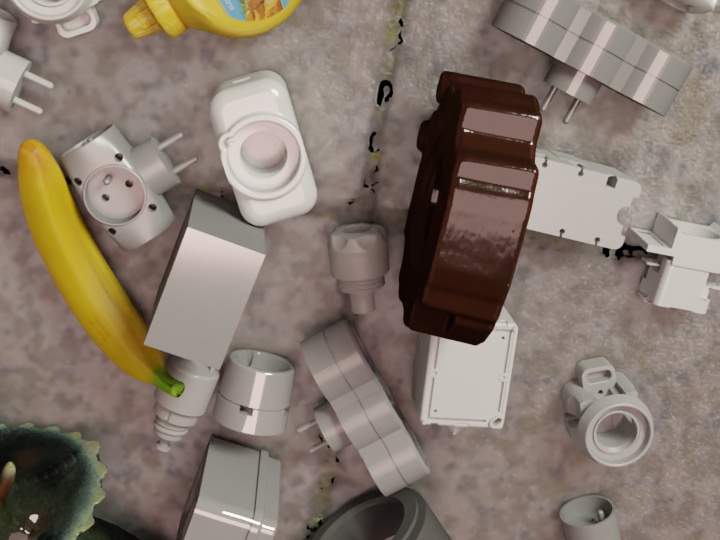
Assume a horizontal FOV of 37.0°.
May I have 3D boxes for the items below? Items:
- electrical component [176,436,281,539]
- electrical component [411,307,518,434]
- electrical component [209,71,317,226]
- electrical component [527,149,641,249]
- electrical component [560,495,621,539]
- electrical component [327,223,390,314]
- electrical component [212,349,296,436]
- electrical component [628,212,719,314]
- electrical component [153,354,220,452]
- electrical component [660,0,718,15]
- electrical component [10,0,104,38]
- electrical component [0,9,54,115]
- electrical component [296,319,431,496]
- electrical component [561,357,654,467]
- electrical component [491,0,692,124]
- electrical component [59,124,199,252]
[{"bbox_3d":[-0.096,0.180,0.778,0.057,0.113,0.078,19,104,-8],"label":"electrical component"},{"bbox_3d":[0.074,0.072,0.788,0.062,0.061,0.096,4,107,-7],"label":"electrical component"},{"bbox_3d":[-0.065,-0.082,0.727,0.054,0.059,0.095,-17,108,0],"label":"electrical component"},{"bbox_3d":[0.141,-0.054,0.758,0.089,0.055,0.050,13,106,-9],"label":"electrical component"},{"bbox_3d":[0.188,0.226,0.856,0.043,0.043,0.081,-15,108,-1],"label":"electrical component"},{"bbox_3d":[0.000,0.000,0.767,0.043,0.043,0.062,-6,109,-4],"label":"electrical component"},{"bbox_3d":[-0.076,0.088,0.782,0.055,0.055,0.047,12,102,-9],"label":"electrical component"},{"bbox_3d":[0.238,-0.004,0.791,0.081,0.042,0.063,11,108,-8],"label":"electrical component"},{"bbox_3d":[-0.131,0.096,0.786,0.040,0.040,0.078,20,104,-11],"label":"electrical component"},{"bbox_3d":[0.228,-0.208,0.726,0.048,0.048,0.062,25,96,-13],"label":"electrical component"},{"bbox_3d":[-0.194,-0.187,0.683,0.058,0.057,0.078,-18,108,0],"label":"electrical component"},{"bbox_3d":[-0.242,-0.129,0.703,0.079,0.043,0.077,25,103,-13],"label":"electrical component"},{"bbox_3d":[-0.010,0.110,0.796,0.074,0.052,0.138,-28,108,3],"label":"electrical component"},{"bbox_3d":[0.188,0.113,0.814,0.058,0.057,0.078,-11,108,-2],"label":"electrical component"},{"bbox_3d":[0.150,-0.137,0.735,0.138,0.052,0.073,25,103,-13],"label":"electrical component"},{"bbox_3d":[-0.149,-0.065,0.732,0.079,0.044,0.077,-30,108,4],"label":"electrical component"}]
